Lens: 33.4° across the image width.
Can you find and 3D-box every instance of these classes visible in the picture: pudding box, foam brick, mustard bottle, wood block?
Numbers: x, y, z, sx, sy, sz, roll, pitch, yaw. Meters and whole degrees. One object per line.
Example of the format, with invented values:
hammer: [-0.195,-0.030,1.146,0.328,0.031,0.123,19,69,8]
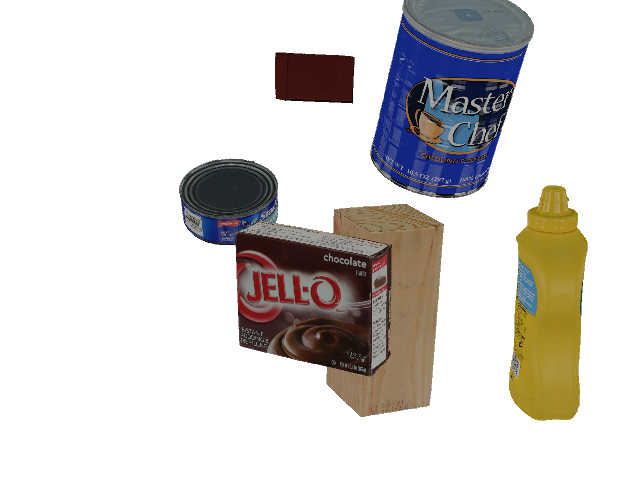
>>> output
pudding box: [-0.005,0.039,0.759,0.114,0.090,0.039,9,22,26]
foam brick: [-0.007,-0.178,1.165,0.078,0.051,0.053,0,11,-16]
mustard bottle: [0.193,0.048,0.903,0.058,0.192,0.096,-1,18,2]
wood block: [0.068,0.073,1.153,0.090,0.206,0.091,-5,19,-23]

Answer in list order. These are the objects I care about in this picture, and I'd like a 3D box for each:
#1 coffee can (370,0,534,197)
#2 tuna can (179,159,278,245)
coffee can: [0.103,-0.120,0.862,0.102,0.140,0.103,7,38,-6]
tuna can: [-0.079,-0.034,0.934,0.086,0.034,0.086,-1,39,0]
